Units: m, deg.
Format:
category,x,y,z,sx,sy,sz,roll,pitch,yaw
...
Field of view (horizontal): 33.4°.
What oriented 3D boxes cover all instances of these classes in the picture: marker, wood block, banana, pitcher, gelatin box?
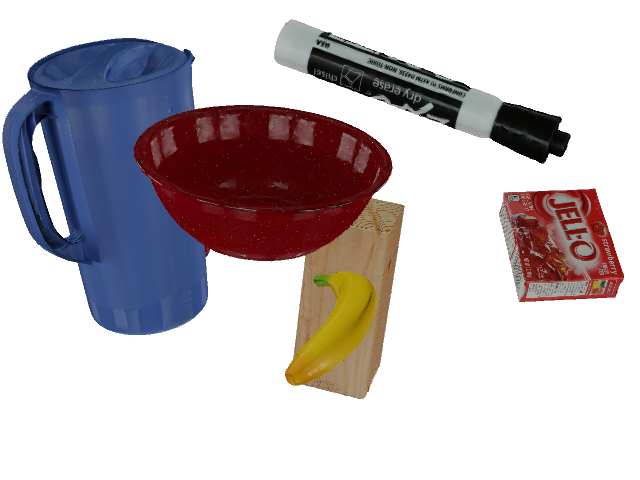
category,x,y,z,sx,sy,sz,roll,pitch,yaw
marker,0.039,-0.058,0.419,0.121,0.020,0.020,23,5,14
wood block,0.030,0.060,1.200,0.090,0.206,0.090,12,24,11
banana,0.017,0.073,0.974,0.070,0.037,0.197,-25,16,18
pitcher,-0.171,-0.040,0.913,0.149,0.243,0.145,-5,27,-2
gelatin box,0.178,0.002,0.798,0.073,0.089,0.030,-2,-39,-3

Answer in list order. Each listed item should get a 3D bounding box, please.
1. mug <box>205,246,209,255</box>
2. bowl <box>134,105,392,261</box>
category,x,y,z,sx,sy,sz,roll,pitch,yaw
mug,-0.159,-0.030,1.138,0.093,0.081,0.117,-2,29,-13
bowl,-0.037,-0.032,0.678,0.162,0.055,0.162,4,28,-2
